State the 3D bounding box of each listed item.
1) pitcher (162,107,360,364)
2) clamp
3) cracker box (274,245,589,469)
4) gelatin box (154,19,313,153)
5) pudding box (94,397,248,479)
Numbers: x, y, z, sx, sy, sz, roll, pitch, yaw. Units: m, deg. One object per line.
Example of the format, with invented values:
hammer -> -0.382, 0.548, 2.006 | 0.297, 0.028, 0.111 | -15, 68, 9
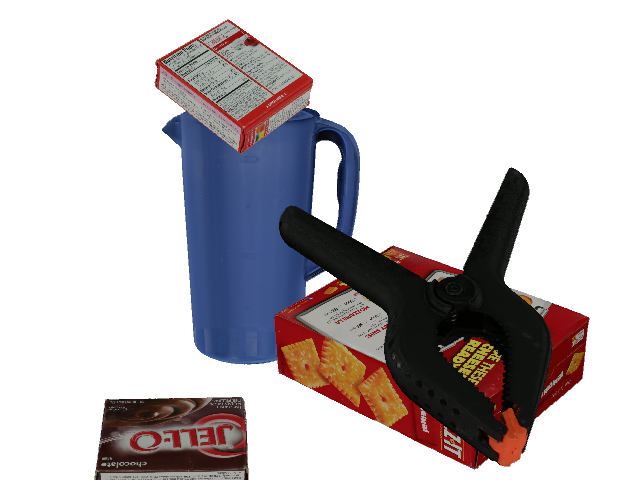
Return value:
pitcher -> -0.058, -0.010, 1.024 | 0.144, 0.243, 0.149 | -11, 19, -37
clamp -> 0.065, 0.038, 0.624 | 0.164, 0.210, 0.036 | -6, -44, -4
cracker box -> 0.092, 0.091, 0.910 | 0.214, 0.072, 0.163 | 21, 36, 38
gelatin box -> -0.062, -0.111, 0.761 | 0.089, 0.030, 0.073 | 38, 55, 19
pudding box -> -0.112, 0.160, 0.815 | 0.113, 0.039, 0.090 | -2, 26, -5
